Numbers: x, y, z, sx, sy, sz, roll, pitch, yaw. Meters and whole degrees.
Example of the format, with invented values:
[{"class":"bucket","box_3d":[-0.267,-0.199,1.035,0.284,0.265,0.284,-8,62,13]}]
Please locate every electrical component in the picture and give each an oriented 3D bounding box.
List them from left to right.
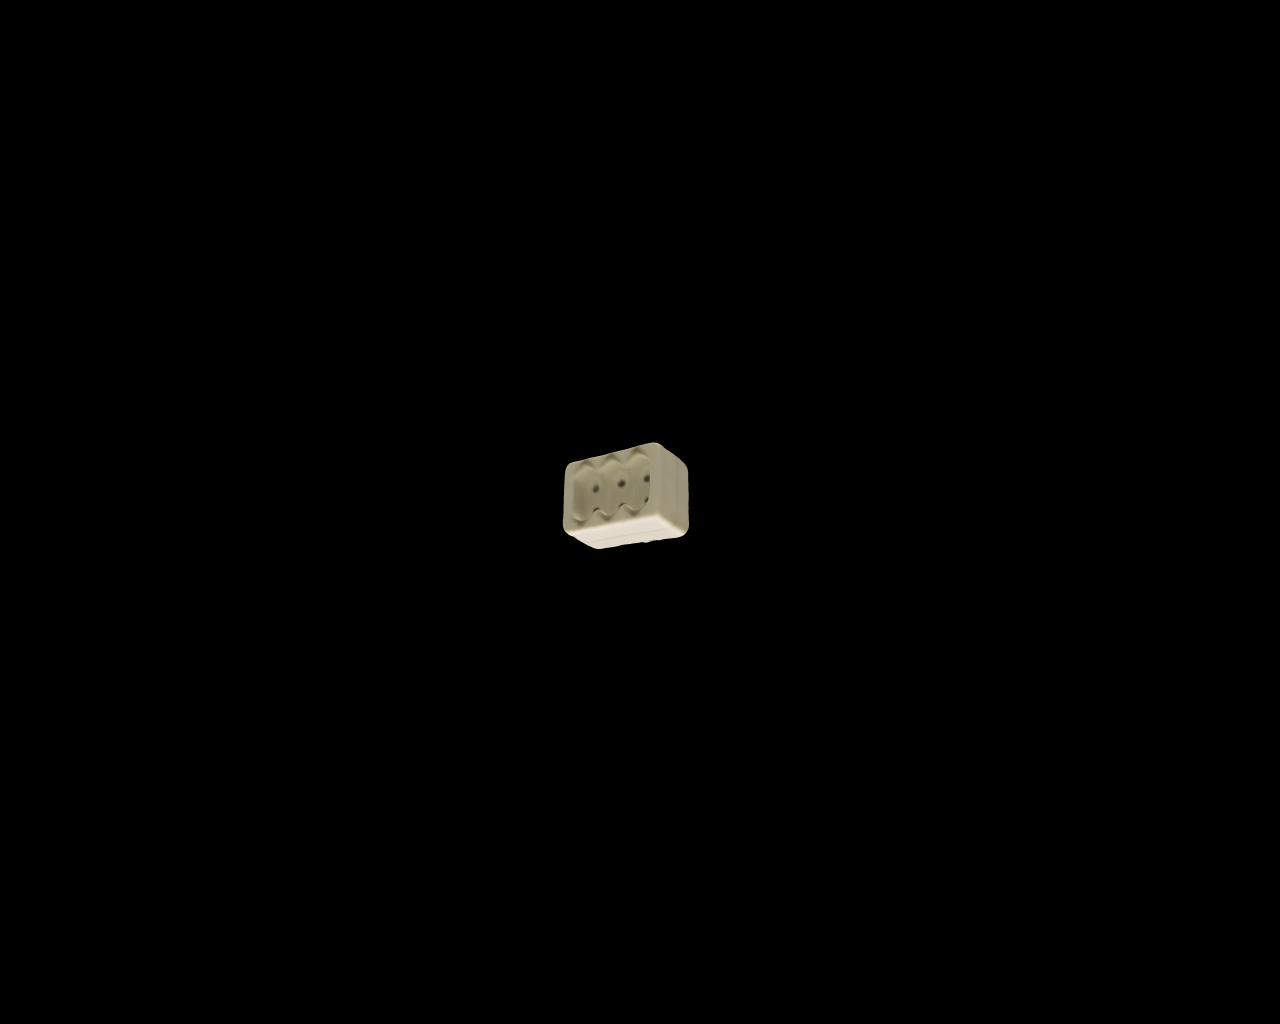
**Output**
[{"class":"electrical component","box_3d":[0.001,-0.003,0.650,0.065,0.047,0.076,-11,-23,27]}]
